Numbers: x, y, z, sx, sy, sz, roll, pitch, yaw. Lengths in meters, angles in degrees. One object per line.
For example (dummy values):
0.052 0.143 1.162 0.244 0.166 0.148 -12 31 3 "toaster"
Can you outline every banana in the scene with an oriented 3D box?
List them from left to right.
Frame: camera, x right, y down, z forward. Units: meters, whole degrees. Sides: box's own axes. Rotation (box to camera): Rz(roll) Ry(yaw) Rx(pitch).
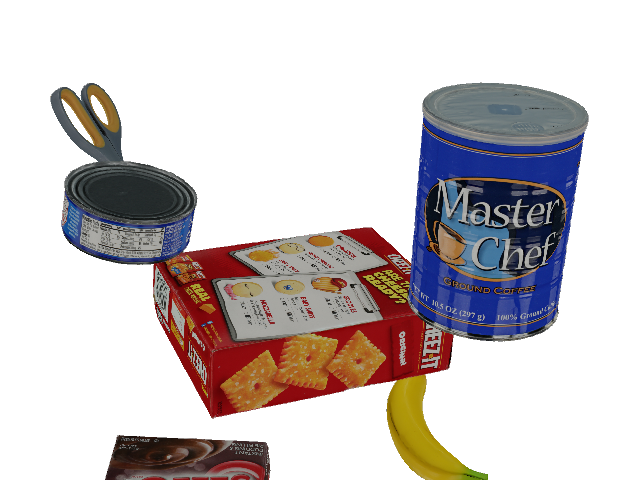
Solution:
0.101 0.190 1.080 0.069 0.037 0.198 10 24 -20 "banana"

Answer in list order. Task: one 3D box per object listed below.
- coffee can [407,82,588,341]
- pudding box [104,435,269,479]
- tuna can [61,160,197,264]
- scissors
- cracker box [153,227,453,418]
0.112 -0.020 0.694 0.103 0.140 0.103 2 26 -1 "coffee can"
-0.094 0.179 0.742 0.113 0.039 0.090 1 27 1 "pudding box"
-0.125 -0.019 0.698 0.086 0.034 0.086 10 27 -5 "tuna can"
-0.195 -0.075 1.063 0.016 0.201 0.096 -24 27 25 "scissors"
-0.018 0.063 0.906 0.213 0.072 0.164 -8 28 -23 "cracker box"
